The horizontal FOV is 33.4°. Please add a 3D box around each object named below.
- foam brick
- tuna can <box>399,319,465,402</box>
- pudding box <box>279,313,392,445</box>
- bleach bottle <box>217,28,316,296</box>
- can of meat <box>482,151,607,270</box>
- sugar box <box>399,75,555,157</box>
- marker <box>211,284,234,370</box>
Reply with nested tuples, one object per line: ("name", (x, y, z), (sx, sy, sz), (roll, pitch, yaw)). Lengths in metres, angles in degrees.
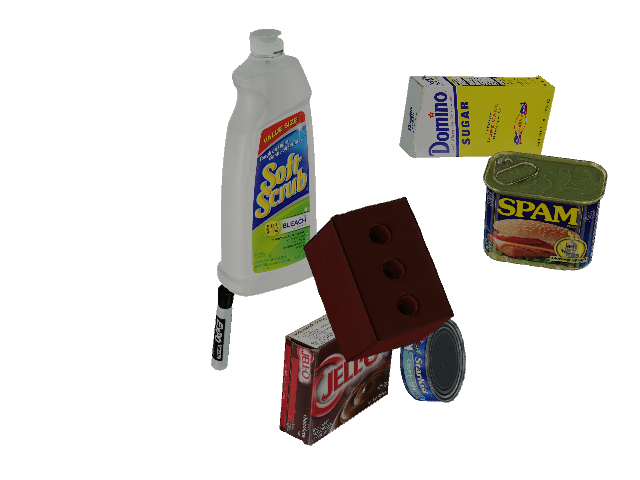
("foam brick", (0.033, 0.024, 0.623), (0.052, 0.078, 0.051), (-15, -13, -27))
("tuna can", (0.115, 0.122, 1.092), (0.034, 0.086, 0.086), (-4, -2, 33))
("pudding box", (0.015, 0.104, 0.884), (0.039, 0.090, 0.113), (21, 29, 31))
("bleach bottle", (-0.055, -0.076, 1.031), (0.102, 0.251, 0.068), (-15, 29, -26))
("can of meat", (0.193, -0.024, 0.933), (0.102, 0.084, 0.057), (9, 43, 15))
("sugar box", (0.188, -0.149, 1.285), (0.176, 0.093, 0.048), (-4, 28, -20))
("marker", (-0.110, 0.097, 1.200), (0.020, 0.121, 0.020), (6, 37, -5))
